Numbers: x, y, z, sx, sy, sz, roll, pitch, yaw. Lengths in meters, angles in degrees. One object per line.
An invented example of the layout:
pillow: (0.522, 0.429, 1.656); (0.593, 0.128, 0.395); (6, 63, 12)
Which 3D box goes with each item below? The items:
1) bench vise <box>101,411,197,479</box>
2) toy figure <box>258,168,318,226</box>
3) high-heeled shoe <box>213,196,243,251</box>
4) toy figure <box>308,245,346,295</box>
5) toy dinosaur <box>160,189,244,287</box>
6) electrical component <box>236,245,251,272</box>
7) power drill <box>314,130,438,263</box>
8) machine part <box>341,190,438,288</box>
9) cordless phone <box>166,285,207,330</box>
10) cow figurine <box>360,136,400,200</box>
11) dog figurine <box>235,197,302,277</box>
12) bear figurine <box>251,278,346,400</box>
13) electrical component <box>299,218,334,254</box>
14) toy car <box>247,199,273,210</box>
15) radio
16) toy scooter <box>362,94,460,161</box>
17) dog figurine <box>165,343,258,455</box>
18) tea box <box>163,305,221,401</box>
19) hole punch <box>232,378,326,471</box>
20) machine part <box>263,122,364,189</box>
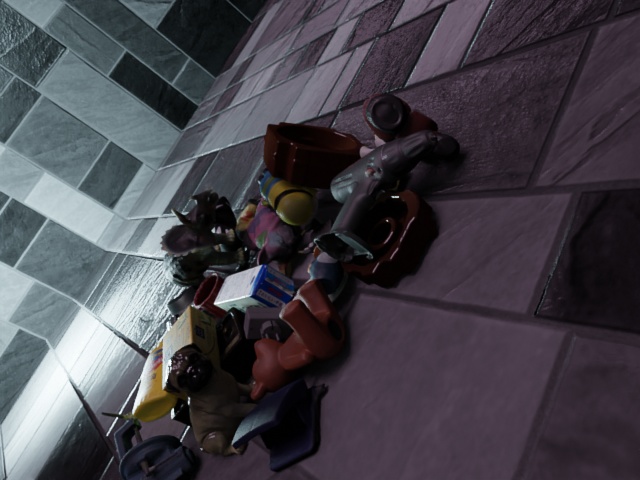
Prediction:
bench vise: (-0.353, 0.439, 1.031); (0.223, 0.128, 0.241); (-45, 45, 1)
toy figure: (-0.076, -0.091, 1.125); (0.180, 0.089, 0.082); (44, 137, 40)
high-heeled shoe: (-0.253, -0.059, 1.484); (0.145, 0.086, 0.249); (-46, 40, 41)
toy figure: (0.018, 0.035, 0.969); (0.057, 0.064, 0.154); (-55, 14, 33)
toy dinosaur: (-0.313, 0.048, 1.300); (0.404, 0.192, 0.131); (-49, 47, 46)
electrical component: (-0.190, 0.049, 1.328); (0.094, 0.021, 0.063); (134, 148, -55)
power drill: (0.080, -0.071, 0.882); (0.232, 0.086, 0.207); (-16, 49, 55)
machine part: (0.113, -0.003, 0.900); (0.179, 0.056, 0.179); (-39, 30, 28)
cordless phone: (-0.308, 0.217, 1.301); (0.146, 0.088, 0.184); (-36, 44, 26)
cow figurine: (0.127, -0.155, 1.036); (0.098, 0.068, 0.167); (-8, 55, 47)
dog figurine: (-0.115, 0.005, 1.193); (0.191, 0.108, 0.219); (-36, 35, 29)
bear figurine: (-0.056, 0.172, 0.897); (0.196, 0.132, 0.120); (-31, 7, 30)
electrical component: (-0.002, -0.005, 1.090); (0.078, 0.045, 0.102); (-35, 33, 34)
toy car: (-0.139, -0.077, 1.375); (0.202, 0.056, 0.073); (-18, 50, 50)
radio: (-0.206, 0.254, 1.084); (0.229, 0.073, 0.131); (-49, 28, 9)
toy scooter: (0.156, -0.193, 0.952); (0.075, 0.184, 0.135); (-60, 2, 9)
dog figurine: (-0.209, 0.283, 0.933); (0.172, 0.190, 0.121); (-57, 28, -3)
tea box: (-0.252, 0.218, 1.046); (0.098, 0.068, 0.170); (-50, 28, 9)
hole punch: (-0.066, 0.276, 0.833); (0.142, 0.092, 0.116); (-42, 26, 29)
machine part: (-0.013, -0.178, 1.133); (0.202, 0.201, 0.087); (-121, 38, -61)
